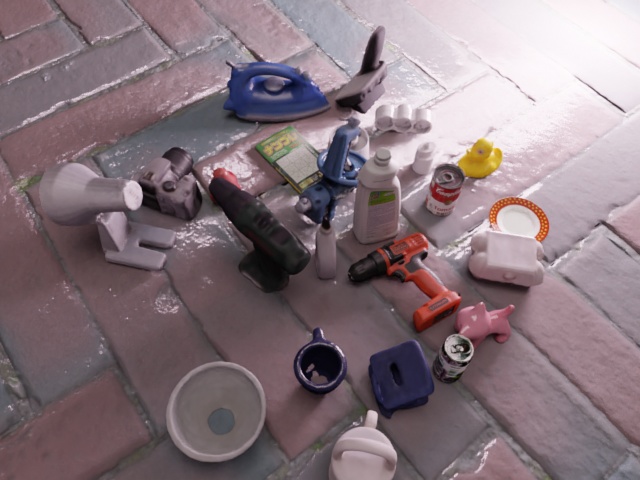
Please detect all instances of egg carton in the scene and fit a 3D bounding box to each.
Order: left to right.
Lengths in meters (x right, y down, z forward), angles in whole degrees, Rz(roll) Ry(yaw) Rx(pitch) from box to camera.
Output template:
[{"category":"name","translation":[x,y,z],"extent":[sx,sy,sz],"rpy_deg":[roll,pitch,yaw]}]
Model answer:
[{"category":"egg carton","translation":[0.376,0.040,1.158],"extent":[0.150,0.069,0.107],"rpy_deg":[8,58,4]}]

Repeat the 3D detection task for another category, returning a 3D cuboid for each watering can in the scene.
[{"category":"watering can","translation":[0.067,0.349,0.878],"extent":[0.101,0.194,0.172],"rpy_deg":[-7,58,-5]}]

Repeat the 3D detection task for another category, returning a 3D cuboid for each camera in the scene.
[{"category":"camera","translation":[-0.317,-0.135,1.235],"extent":[0.143,0.101,0.137],"rpy_deg":[19,59,11]}]

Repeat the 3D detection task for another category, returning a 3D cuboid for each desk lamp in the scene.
[{"category":"desk lamp","translation":[-0.406,-0.051,1.112],"extent":[0.203,0.213,0.118],"rpy_deg":[11,58,6]}]

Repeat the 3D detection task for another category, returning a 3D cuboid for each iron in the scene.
[{"category":"iron","translation":[-0.102,-0.370,1.365],"extent":[0.258,0.141,0.118],"rpy_deg":[0,57,-1]}]

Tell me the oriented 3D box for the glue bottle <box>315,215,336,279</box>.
[{"category":"glue bottle","translation":[0.010,0.004,1.110],"extent":[0.037,0.173,0.078],"rpy_deg":[-9,58,-6]}]

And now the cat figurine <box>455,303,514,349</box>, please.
[{"category":"cat figurine","translation":[0.300,0.150,1.056],"extent":[0.128,0.118,0.067],"rpy_deg":[-15,59,-11]}]

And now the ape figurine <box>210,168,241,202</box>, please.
[{"category":"ape figurine","translation":[-0.207,-0.122,1.234],"extent":[0.076,0.092,0.078],"rpy_deg":[36,64,20]}]

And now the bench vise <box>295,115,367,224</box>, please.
[{"category":"bench vise","translation":[0.038,-0.136,1.173],"extent":[0.121,0.220,0.207],"rpy_deg":[20,59,12]}]

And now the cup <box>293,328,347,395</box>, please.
[{"category":"cup","translation":[-0.001,0.224,1.016],"extent":[0.091,0.095,0.117],"rpy_deg":[-4,58,-4]}]

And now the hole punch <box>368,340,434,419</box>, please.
[{"category":"hole punch","translation":[0.140,0.244,1.009],"extent":[0.101,0.091,0.108],"rpy_deg":[-11,58,-8]}]

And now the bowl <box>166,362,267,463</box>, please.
[{"category":"bowl","translation":[-0.172,0.299,0.976],"extent":[0.167,0.075,0.167],"rpy_deg":[1,57,-1]}]

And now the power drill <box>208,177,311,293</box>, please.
[{"category":"power drill","translation":[-0.116,0.004,1.087],"extent":[0.229,0.208,0.076],"rpy_deg":[36,63,20]}]

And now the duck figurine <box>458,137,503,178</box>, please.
[{"category":"duck figurine","translation":[0.370,-0.196,1.298],"extent":[0.104,0.086,0.077],"rpy_deg":[-16,59,-11]}]

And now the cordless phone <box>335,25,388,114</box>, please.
[{"category":"cordless phone","translation":[0.105,-0.412,1.371],"extent":[0.094,0.185,0.148],"rpy_deg":[26,60,15]}]
